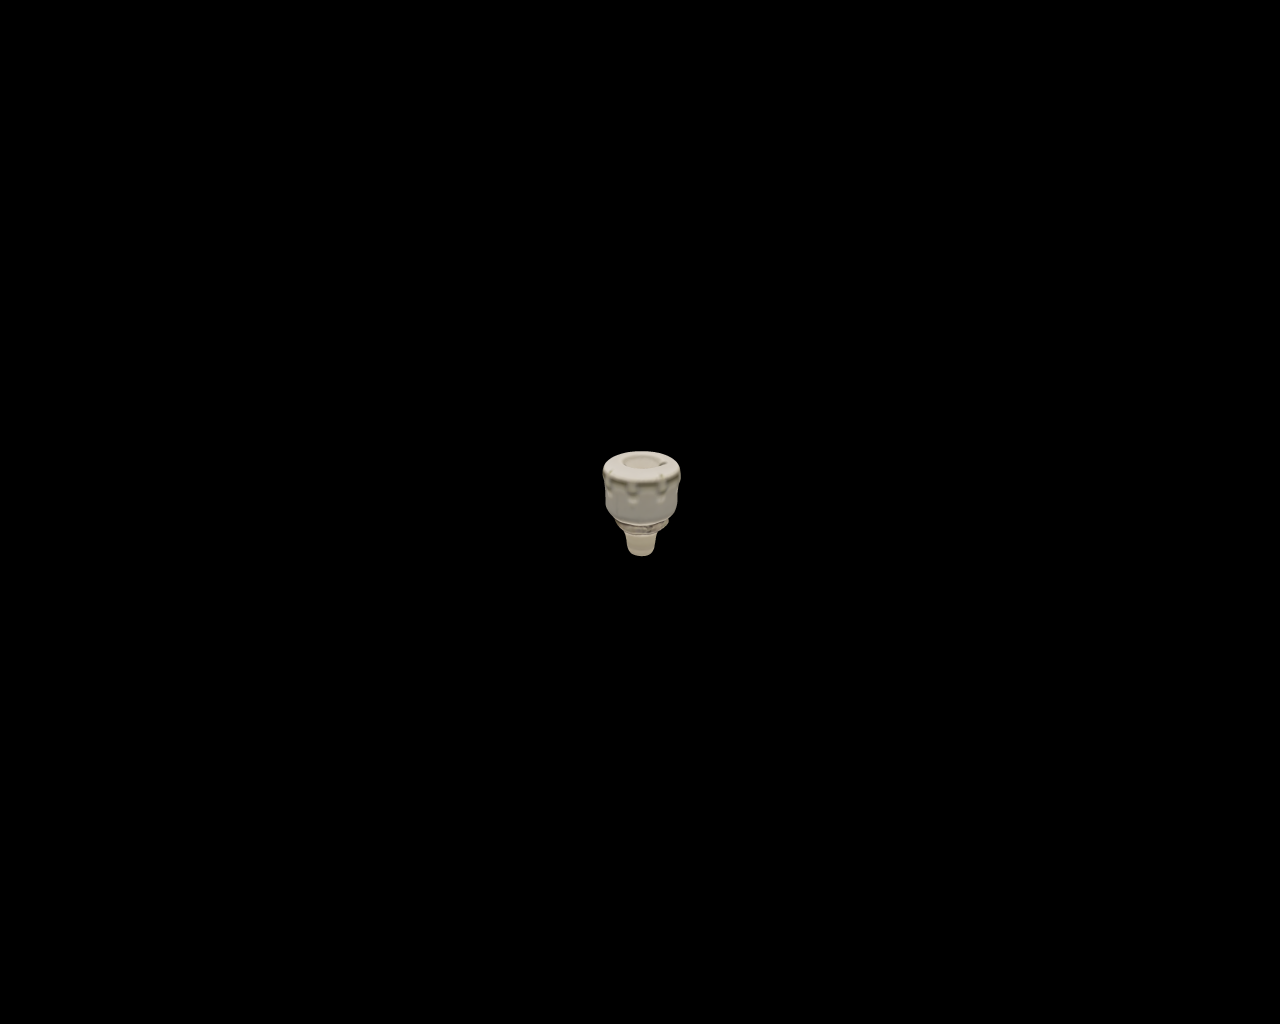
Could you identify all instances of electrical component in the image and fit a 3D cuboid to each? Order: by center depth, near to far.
[{"bbox_3d":[0.001,-0.003,0.650,0.048,0.062,0.048,0,22,0],"label":"electrical component"}]
